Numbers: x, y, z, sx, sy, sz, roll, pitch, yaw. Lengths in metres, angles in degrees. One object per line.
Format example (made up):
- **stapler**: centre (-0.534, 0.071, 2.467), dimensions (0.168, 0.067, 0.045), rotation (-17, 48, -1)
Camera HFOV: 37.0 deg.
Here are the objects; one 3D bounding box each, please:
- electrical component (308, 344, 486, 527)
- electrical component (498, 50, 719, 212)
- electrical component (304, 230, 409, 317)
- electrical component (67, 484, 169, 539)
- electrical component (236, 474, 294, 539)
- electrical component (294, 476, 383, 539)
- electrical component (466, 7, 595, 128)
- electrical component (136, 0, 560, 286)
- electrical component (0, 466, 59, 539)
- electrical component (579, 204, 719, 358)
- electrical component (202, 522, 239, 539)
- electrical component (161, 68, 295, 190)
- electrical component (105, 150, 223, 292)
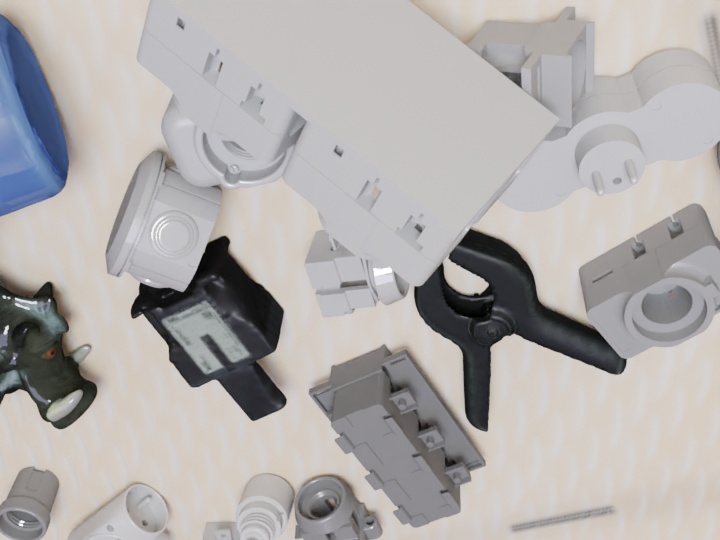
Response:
- **electrical component**: centre (0.028, 0.122, 0.766), dimensions (0.079, 0.063, 0.121), rotation (-24, 121, 19)
- **electrical component**: centre (0.140, -0.069, 0.611), dimensions (0.138, 0.073, 0.052), rotation (-20, 129, 17)
- **electrical component**: centre (0.000, 0.000, 0.692), dimensions (0.055, 0.048, 0.066), rotation (-6, 125, 17)
- **electrical component**: centre (-0.180, 0.218, 0.861), dimensions (0.077, 0.044, 0.079), rotation (-38, 115, 26)
- **electrical component**: centre (-0.075, 0.188, 0.816), dimensions (0.040, 0.078, 0.040), rotation (2, 112, 6)
- **electrical component**: centre (-0.022, 0.192, 0.832), dimensions (0.066, 0.048, 0.055), rotation (-13, 131, 13)
- **electrical component**: centre (0.092, -0.111, 0.591), dimensions (0.064, 0.081, 0.042), rotation (11, 129, 24)
- **electrical component**: centre (-0.008, -0.089, 0.548), dimensions (0.186, 0.105, 0.060), rotation (39, 143, 6)
- **electrical component**: centre (-0.258, 0.182, 0.839), dimensions (0.040, 0.046, 0.040), rotation (2, 126, 3)
- **electrical component**: centre (0.190, 0.010, 0.679), dimensions (0.089, 0.055, 0.050), rotation (-32, 118, 24)
- **electrical component**: centre (-0.107, 0.239, 0.864), dimensions (0.048, 0.055, 0.066), rotation (-1, 125, 5)
- **electrical component**: centre (-0.063, -0.087, 0.624), dimensions (0.095, 0.059, 0.053), rotation (-12, 124, 12)
- **electrical component**: centre (-0.121, -0.028, 0.659), dimensions (0.051, 0.080, 0.080), rotation (21, 125, -17)
